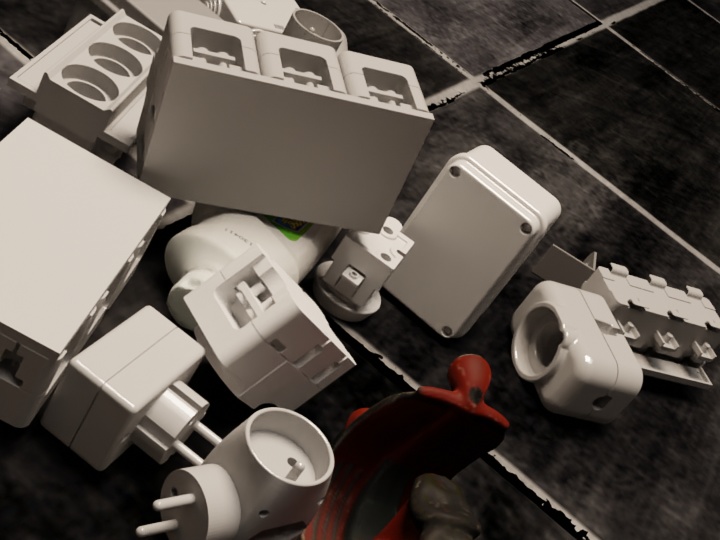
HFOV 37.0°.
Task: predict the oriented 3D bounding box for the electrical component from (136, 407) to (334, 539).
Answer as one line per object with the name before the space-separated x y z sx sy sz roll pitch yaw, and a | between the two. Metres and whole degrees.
electrical component | -0.062 0.104 0.477 0.079 0.077 0.043 -2 46 -44

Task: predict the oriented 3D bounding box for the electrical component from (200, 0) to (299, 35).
electrical component | -0.090 -0.203 0.895 0.100 0.048 0.099 4 42 -39

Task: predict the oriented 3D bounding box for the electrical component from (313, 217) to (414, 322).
electrical component | 0.000 0.000 0.694 0.048 0.055 0.066 35 32 3

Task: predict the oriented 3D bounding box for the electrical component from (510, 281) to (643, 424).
electrical component | 0.147 0.056 0.753 0.059 0.053 0.095 15 36 -27

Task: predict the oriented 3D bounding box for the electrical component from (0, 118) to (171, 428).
electrical component | -0.169 -0.001 0.537 0.089 0.061 0.150 30 32 -7

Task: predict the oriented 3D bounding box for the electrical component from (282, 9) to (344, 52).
electrical component | -0.050 -0.156 0.836 0.043 0.081 0.043 23 32 -15

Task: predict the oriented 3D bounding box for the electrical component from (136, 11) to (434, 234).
electrical component | -0.047 -0.085 0.625 0.150 0.089 0.061 9 40 -21

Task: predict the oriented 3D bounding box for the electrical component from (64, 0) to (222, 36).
electrical component | -0.149 -0.170 0.789 0.113 0.057 0.078 41 32 11

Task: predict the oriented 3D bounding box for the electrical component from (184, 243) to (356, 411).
electrical component | -0.050 0.036 0.574 0.050 0.056 0.089 55 2 31

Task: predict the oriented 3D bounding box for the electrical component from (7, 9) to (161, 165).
electrical component | -0.166 -0.111 0.687 0.079 0.063 0.121 30 32 -7

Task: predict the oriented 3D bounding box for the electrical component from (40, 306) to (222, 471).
electrical component | -0.099 0.068 0.521 0.077 0.047 0.066 37 32 6

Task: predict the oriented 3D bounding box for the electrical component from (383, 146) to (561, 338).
electrical component | 0.072 -0.019 0.731 0.078 0.113 0.057 40 29 10

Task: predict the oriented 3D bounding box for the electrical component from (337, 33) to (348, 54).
electrical component | -0.025 -0.173 0.921 0.044 0.044 0.065 11 43 -32

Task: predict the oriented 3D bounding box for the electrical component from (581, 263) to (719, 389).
electrical component | 0.218 0.042 0.828 0.121 0.063 0.078 15 36 -28
